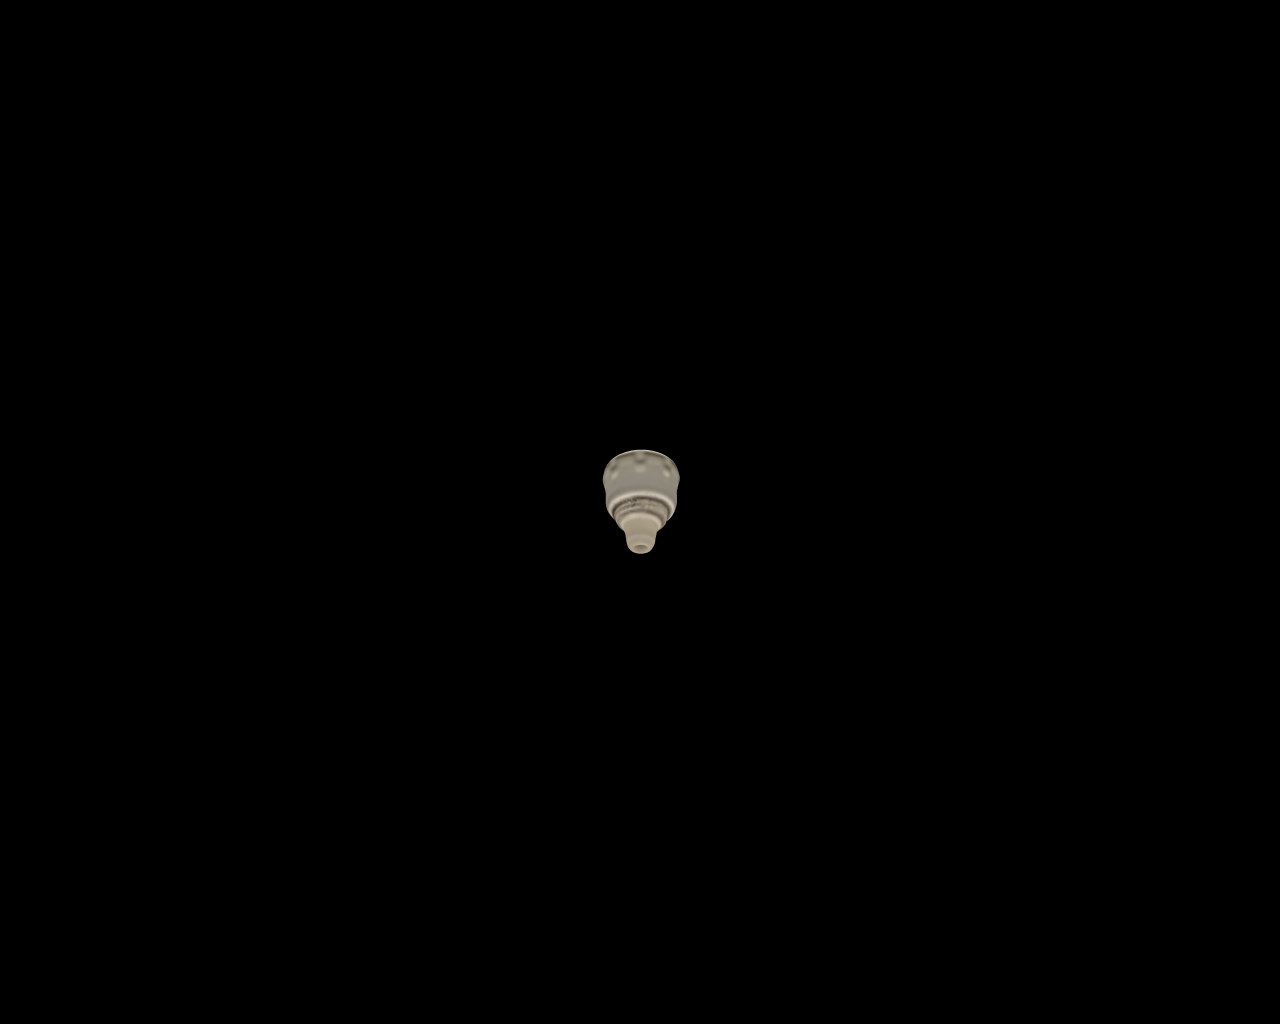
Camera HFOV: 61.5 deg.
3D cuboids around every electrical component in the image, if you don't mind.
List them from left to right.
[{"bbox_3d":[0.001,-0.003,0.650,0.048,0.062,0.048,0,-35,0],"label":"electrical component"}]
